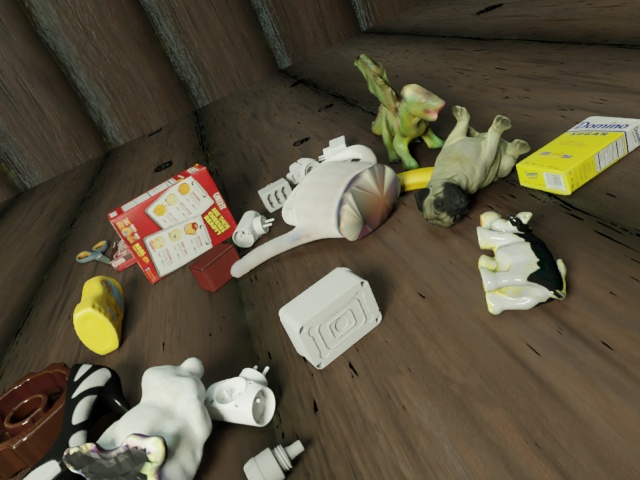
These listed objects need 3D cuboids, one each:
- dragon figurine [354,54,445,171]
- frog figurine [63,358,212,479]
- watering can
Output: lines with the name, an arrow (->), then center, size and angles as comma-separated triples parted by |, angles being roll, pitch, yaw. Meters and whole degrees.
dragon figurine -> 0.147, -0.287, 1.086 | 0.122, 0.238, 0.416 | -33, 29, -5
frog figurine -> -0.184, 0.217, 0.591 | 0.136, 0.122, 0.161 | -32, 7, 18
watering can -> 0.003, -0.046, 0.922 | 0.225, 0.102, 0.352 | 13, 57, 50
